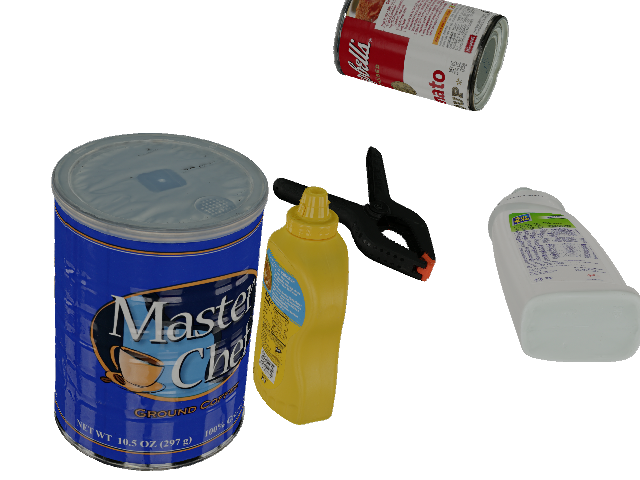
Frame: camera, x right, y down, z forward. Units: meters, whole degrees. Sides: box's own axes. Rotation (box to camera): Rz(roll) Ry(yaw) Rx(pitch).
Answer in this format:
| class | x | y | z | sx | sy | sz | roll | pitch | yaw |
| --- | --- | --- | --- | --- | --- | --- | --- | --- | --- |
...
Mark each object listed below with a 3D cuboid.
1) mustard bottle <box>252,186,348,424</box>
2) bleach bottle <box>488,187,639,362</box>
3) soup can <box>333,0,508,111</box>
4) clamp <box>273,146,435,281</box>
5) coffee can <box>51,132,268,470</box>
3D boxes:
| class | x | y | z | sx | sy | sz | roll | pitch | yaw |
| --- | --- | --- | --- | --- | --- | --- | --- | --- | --- |
| mustard bottle | -0.014 | 0.046 | 0.865 | 0.058 | 0.192 | 0.096 | -6 | 29 | -24 |
| bleach bottle | 0.208 | 0.015 | 0.952 | 0.102 | 0.068 | 0.250 | 0 | 26 | 2 |
| soup can | 0.069 | -0.133 | 0.729 | 0.102 | 0.068 | 0.068 | 19 | 7 | 19 |
| clamp | 0.053 | -0.028 | 1.264 | 0.164 | 0.036 | 0.210 | -16 | 51 | -29 |
| coffee can | -0.084 | 0.030 | 0.543 | 0.102 | 0.140 | 0.103 | 6 | 30 | -3 |
